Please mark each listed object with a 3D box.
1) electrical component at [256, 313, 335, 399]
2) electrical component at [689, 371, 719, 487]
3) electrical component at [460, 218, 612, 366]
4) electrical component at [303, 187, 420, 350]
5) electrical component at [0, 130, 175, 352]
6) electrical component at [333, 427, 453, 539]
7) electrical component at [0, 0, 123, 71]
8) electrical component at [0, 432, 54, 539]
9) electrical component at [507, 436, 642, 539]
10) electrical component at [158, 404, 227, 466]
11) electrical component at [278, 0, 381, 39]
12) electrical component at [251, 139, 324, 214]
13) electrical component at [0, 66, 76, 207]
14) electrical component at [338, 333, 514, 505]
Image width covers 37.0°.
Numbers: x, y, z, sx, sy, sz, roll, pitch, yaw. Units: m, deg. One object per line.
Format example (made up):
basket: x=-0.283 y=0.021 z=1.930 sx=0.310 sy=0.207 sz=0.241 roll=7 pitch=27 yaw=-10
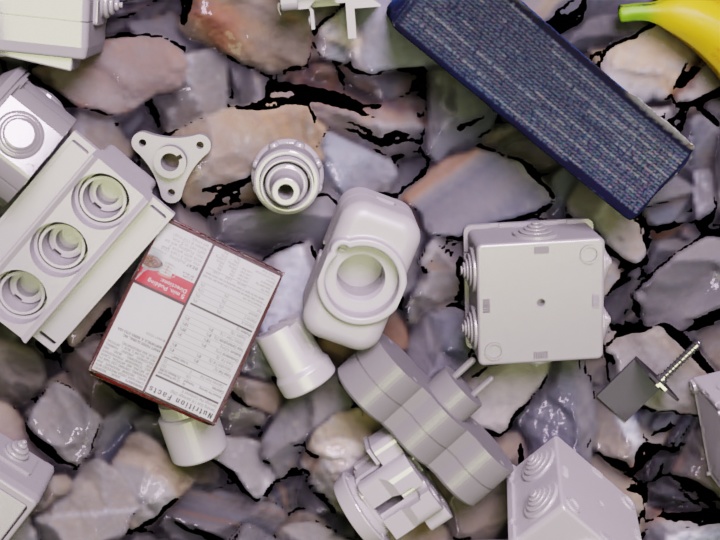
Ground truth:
electrical component: x=-0.045 y=0.058 z=0.729 sx=0.040 sy=0.040 sz=0.046 roll=-28 pitch=100 yaw=5
electrical component: x=0.276 y=0.120 z=0.749 sx=0.061 sy=0.061 sz=0.096 roll=-15 pitch=106 yaw=2
electrical component: x=0.117 y=0.015 z=0.719 sx=0.100 sy=0.048 sz=0.099 roll=-3 pitch=106 yaw=-2
electrical component: x=0.000 y=0.000 z=0.704 sx=0.054 sy=0.059 sz=0.095 roll=20 pitch=104 yaw=-8
electrical component: x=-0.186 y=-0.020 z=0.688 sx=0.079 sy=0.063 sz=0.121 roll=41 pitch=100 yaw=-13
electrical component: x=0.019 y=0.155 z=0.750 sx=0.057 sy=0.058 sz=0.078 roll=-34 pitch=105 yaw=4
electrical component: x=-0.192 y=-0.155 z=0.650 sx=0.096 sy=0.061 sz=0.061 roll=5 pitch=106 yaw=-4
electrical component: x=-0.259 y=0.156 z=0.736 sx=0.062 sy=0.061 sz=0.096 roll=37 pitch=101 yaw=-12
electrical component: x=0.149 y=0.173 z=0.741 sx=0.100 sy=0.099 sz=0.048 roll=41 pitch=113 yaw=-12
electrical component: x=-0.119 y=0.097 z=0.736 sx=0.040 sy=0.040 sz=0.078 roll=-15 pitch=106 yaw=2
electrical component: x=-0.020 y=-0.183 z=0.660 sx=0.064 sy=0.042 sz=0.081 roll=-4 pitch=105 yaw=0
electrical component: x=-0.047 y=-0.056 z=0.684 sx=0.048 sy=0.062 sz=0.048 roll=-1 pitch=106 yaw=-2
electrical component: x=-0.217 y=-0.081 z=0.661 sx=0.051 sy=0.080 sz=0.080 roll=40 pitch=101 yaw=-18
electrical component: x=0.058 y=0.091 z=0.736 sx=0.074 sy=0.052 sz=0.138 roll=-43 pitch=103 yaw=9
